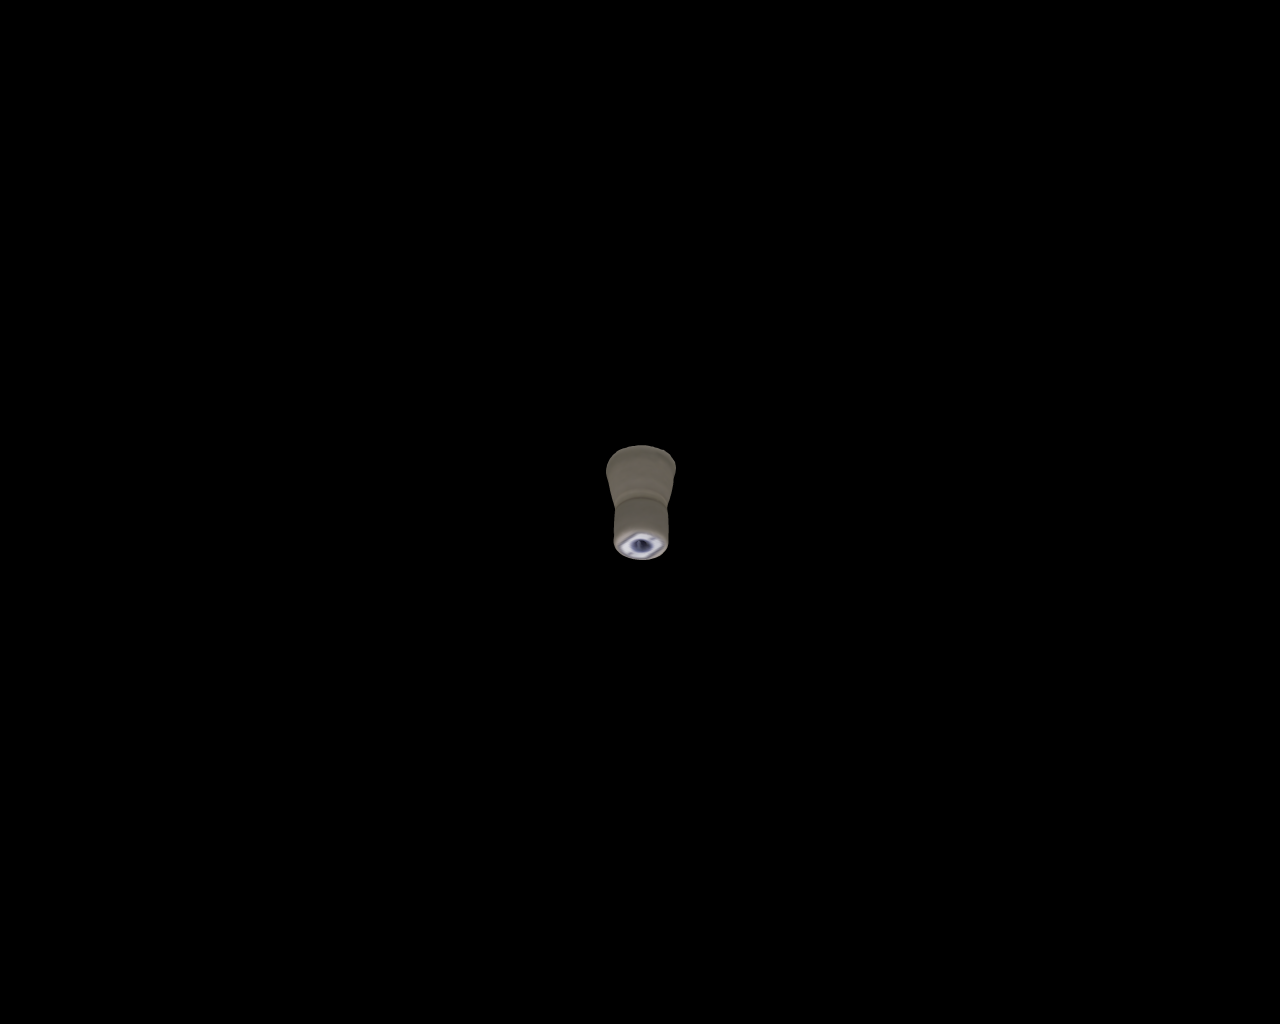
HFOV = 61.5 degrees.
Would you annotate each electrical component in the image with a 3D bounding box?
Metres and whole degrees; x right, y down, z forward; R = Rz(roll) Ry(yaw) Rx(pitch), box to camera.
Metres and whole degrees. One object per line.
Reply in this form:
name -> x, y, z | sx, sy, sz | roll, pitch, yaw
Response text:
electrical component -> 0.001, -0.003, 0.650 | 0.044, 0.065, 0.044 | 0, -38, 0
